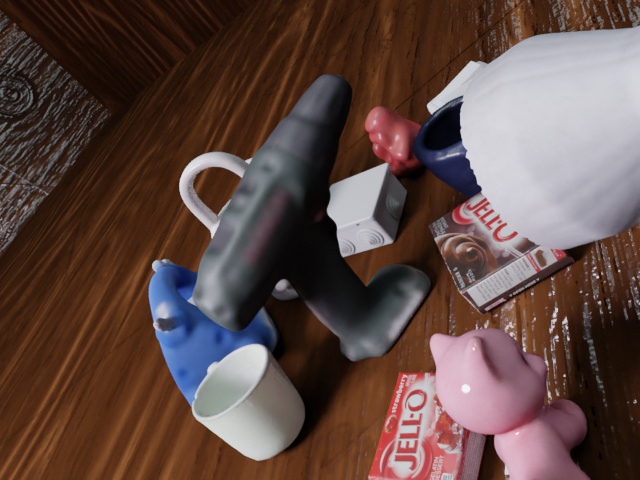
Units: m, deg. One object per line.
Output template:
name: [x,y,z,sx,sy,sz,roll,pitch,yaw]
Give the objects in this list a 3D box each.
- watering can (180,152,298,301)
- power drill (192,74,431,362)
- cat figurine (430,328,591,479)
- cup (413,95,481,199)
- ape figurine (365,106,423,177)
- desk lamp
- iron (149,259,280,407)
watering can: [-0.080,-0.028,0.672,0.101,0.194,0.172,-40,29,8]
power drill: [0.005,0.002,0.511,0.230,0.209,0.075,-53,30,-15]
cat figurine: [0.111,0.106,0.336,0.067,0.118,0.127,-34,31,18]
cup: [0.153,-0.073,0.540,0.091,0.095,0.117,-37,30,13]
ape figurine: [0.088,-0.121,0.687,0.076,0.092,0.077,-35,30,16]
desk lamp: [0.208,-0.038,0.301,0.202,0.214,0.118,-9,45,46]
iron: [-0.149,0.082,0.670,0.118,0.142,0.257,-44,29,0]
